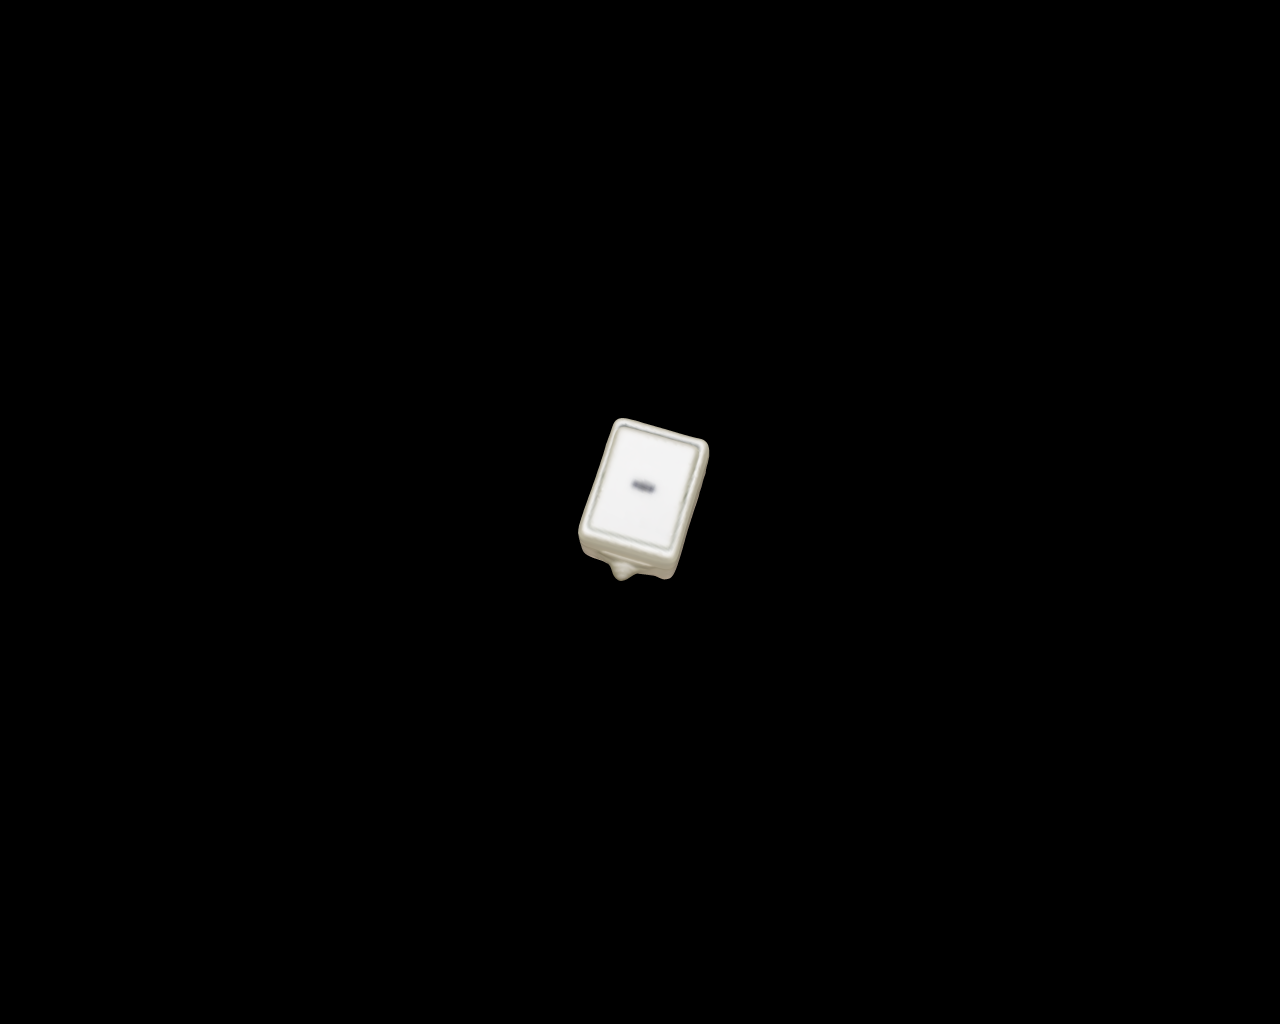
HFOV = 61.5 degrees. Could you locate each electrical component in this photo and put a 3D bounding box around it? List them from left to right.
[{"bbox_3d":[0.001,-0.003,0.650,0.062,0.096,0.061,17,-15,5],"label":"electrical component"}]
